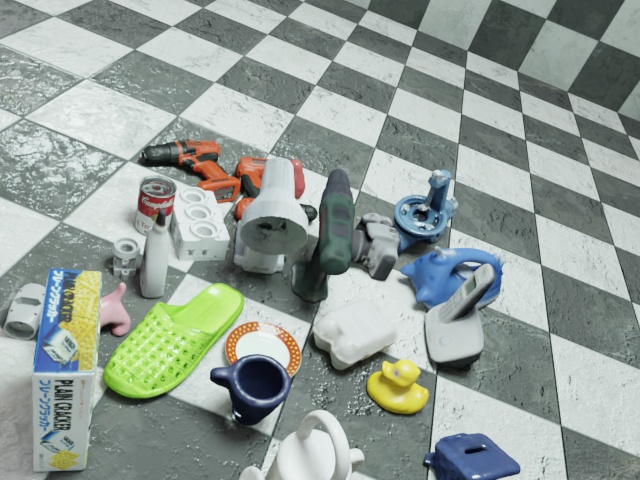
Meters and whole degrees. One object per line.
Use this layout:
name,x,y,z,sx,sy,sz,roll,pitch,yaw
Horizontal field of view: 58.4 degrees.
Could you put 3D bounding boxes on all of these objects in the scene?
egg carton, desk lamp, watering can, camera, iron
egg carton,0.064,0.167,1.030,0.151,0.069,0.107,-17,52,-40
desk lamp,-0.097,-0.035,1.075,0.118,0.213,0.203,10,39,-15
watering can,-0.017,0.298,0.731,0.100,0.194,0.173,40,41,22
camera,0.094,-0.002,1.223,0.137,0.101,0.143,11,39,-15
iron,0.310,0.068,1.214,0.259,0.141,0.118,1,42,-26

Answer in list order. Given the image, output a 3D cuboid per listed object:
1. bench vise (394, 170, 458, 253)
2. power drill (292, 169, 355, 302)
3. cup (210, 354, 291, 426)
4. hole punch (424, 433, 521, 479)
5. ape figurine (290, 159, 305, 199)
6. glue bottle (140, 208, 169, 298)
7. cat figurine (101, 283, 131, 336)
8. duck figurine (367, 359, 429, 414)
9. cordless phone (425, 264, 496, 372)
bench vise,0.248,-0.085,1.302,0.121,0.219,0.208,32,39,12
power drill,0.010,0.004,1.086,0.076,0.208,0.229,12,39,-13
cup,-0.111,0.229,0.848,0.118,0.095,0.091,14,38,-11
hole punch,0.234,0.344,0.885,0.109,0.091,0.101,-1,43,-27
ape figurine,-0.064,-0.147,1.326,0.078,0.092,0.076,-20,54,-41
glue bottle,-0.274,0.015,0.960,0.037,0.173,0.078,0,43,-26
cat figurine,-0.347,0.104,0.862,0.067,0.118,0.128,41,41,23
duck figurine,0.140,0.240,0.967,0.104,0.086,0.077,23,37,1
cordless phone,0.273,0.142,1.070,0.094,0.185,0.147,14,38,-10
